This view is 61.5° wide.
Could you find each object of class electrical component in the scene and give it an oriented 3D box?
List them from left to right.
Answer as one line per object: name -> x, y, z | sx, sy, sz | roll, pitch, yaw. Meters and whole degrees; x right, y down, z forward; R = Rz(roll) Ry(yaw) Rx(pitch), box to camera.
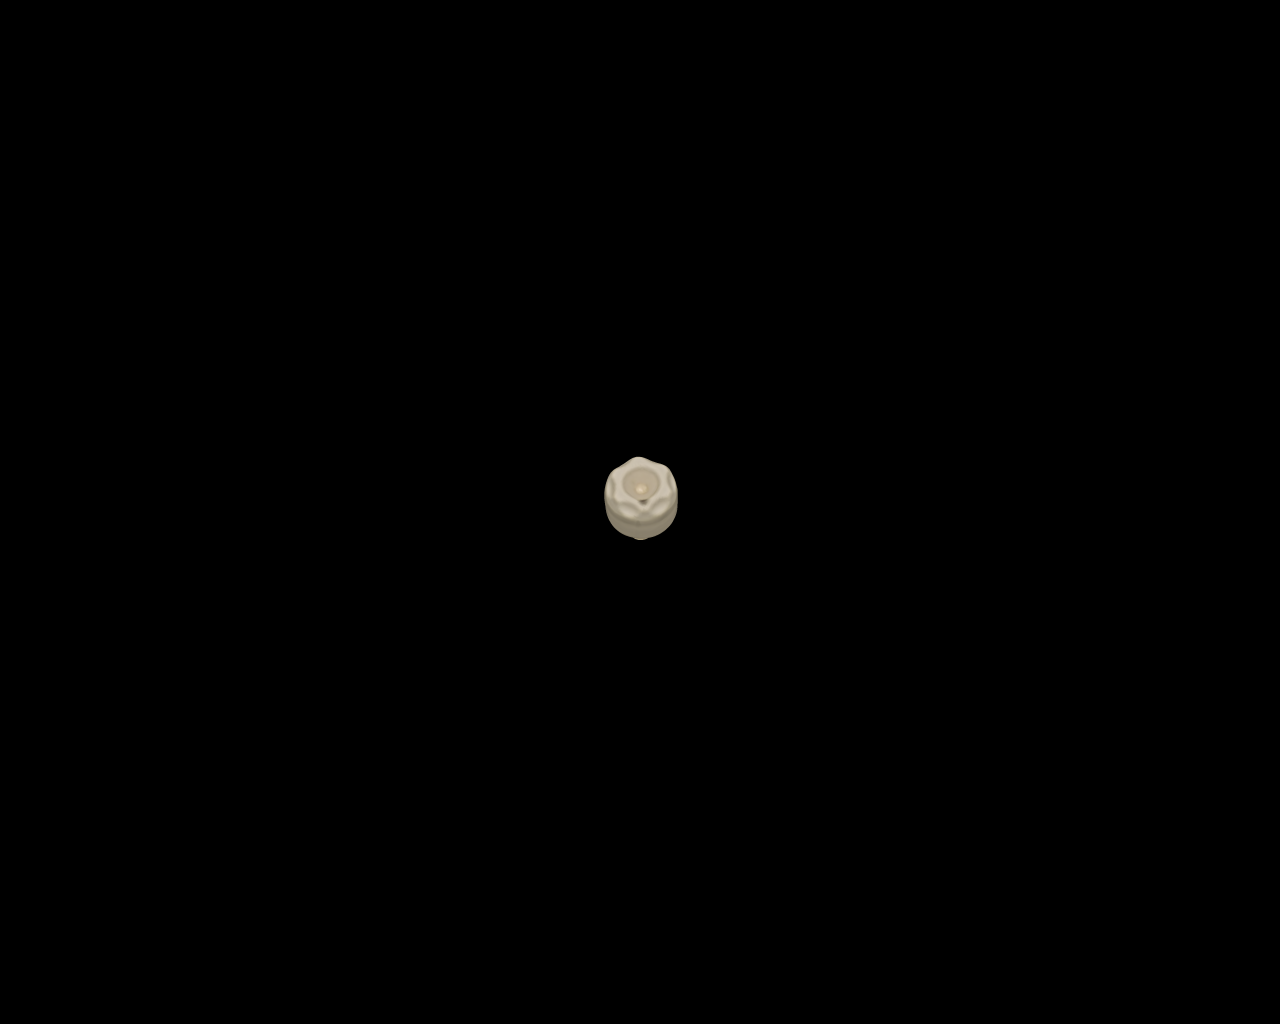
electrical component -> 0.001, -0.003, 0.650 | 0.043, 0.043, 0.062 | 0, -29, 0
